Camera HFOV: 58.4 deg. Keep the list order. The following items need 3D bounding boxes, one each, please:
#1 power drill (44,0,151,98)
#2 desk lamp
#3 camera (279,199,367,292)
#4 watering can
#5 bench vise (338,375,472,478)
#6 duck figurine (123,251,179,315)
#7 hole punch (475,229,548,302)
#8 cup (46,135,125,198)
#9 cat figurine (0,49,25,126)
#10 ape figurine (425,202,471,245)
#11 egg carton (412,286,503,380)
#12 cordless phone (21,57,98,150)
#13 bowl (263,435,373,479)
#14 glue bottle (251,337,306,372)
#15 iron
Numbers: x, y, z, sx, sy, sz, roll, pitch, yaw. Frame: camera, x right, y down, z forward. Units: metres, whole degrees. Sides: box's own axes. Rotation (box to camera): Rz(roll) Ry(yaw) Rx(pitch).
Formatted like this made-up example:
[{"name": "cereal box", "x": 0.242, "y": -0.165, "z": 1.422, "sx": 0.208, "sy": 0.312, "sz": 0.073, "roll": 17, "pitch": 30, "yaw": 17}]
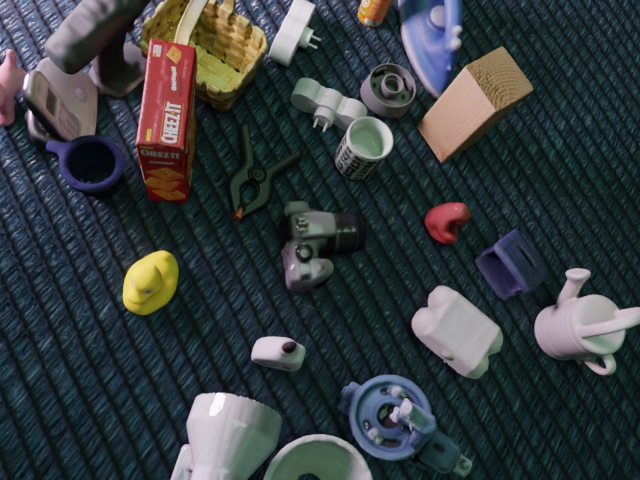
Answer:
[{"name": "power drill", "x": -0.316, "y": -0.323, "z": 0.894, "sx": 0.075, "sy": 0.208, "sz": 0.230, "roll": 39, "pitch": 70, "yaw": 1}, {"name": "desk lamp", "x": -0.136, "y": 0.309, "z": 0.751, "sx": 0.118, "sy": 0.213, "sz": 0.203, "roll": 19, "pitch": 71, "yaw": -7}, {"name": "camera", "x": 0.009, "y": 0.003, "z": 0.934, "sx": 0.137, "sy": 0.100, "sz": 0.143, "roll": -3, "pitch": 75, "yaw": -14}, {"name": "watering can", "x": 0.448, "y": 0.136, "z": 0.951, "sx": 0.101, "sy": 0.194, "sz": 0.173, "roll": -37, "pitch": 85, "yaw": -20}, {"name": "bench vise", "x": 0.142, "y": 0.265, "z": 0.827, "sx": 0.207, "sy": 0.219, "sz": 0.121, "roll": 17, "pitch": 71, "yaw": -8}, {"name": "duck figurine", "x": -0.256, "y": 0.059, "z": 0.863, "sx": 0.077, "sy": 0.086, "sz": 0.105, "roll": 31, "pitch": 70, "yaw": -3}, {"name": "hole punch", "x": 0.346, "y": 0.038, "z": 1.010, "sx": 0.101, "sy": 0.091, "sz": 0.108, "roll": -32, "pitch": 83, "yaw": -19}, {"name": "cup", "x": -0.357, "y": -0.107, "z": 0.882, "sx": 0.118, "sy": 0.095, "sz": 0.092, "roll": 23, "pitch": 70, "yaw": -6}, {"name": "cat figurine", "x": -0.498, "y": -0.234, "z": 0.873, "sx": 0.067, "sy": 0.117, "sz": 0.128, "roll": 28, "pitch": 70, "yaw": -4}, {"name": "ape figurine", "x": 0.231, "y": -0.037, "z": 1.003, "sx": 0.076, "sy": 0.092, "sz": 0.078, "roll": 37, "pitch": 70, "yaw": -1}, {"name": "egg carton", "x": 0.229, "y": 0.155, "z": 0.959, "sx": 0.150, "sy": 0.069, "sz": 0.107, "roll": 39, "pitch": 70, "yaw": 0}, {"name": "cordless phone", "x": -0.396, "y": -0.220, "z": 0.858, "sx": 0.094, "sy": 0.185, "sz": 0.147, "roll": 0, "pitch": 74, "yaw": -13}, {"name": "bowl", "x": -0.009, "y": 0.370, "z": 0.838, "sx": 0.168, "sy": 0.074, "sz": 0.167, "roll": 4, "pitch": 73, "yaw": -12}, {"name": "glue bottle", "x": -0.054, "y": 0.163, "z": 0.835, "sx": 0.078, "sy": 0.173, "sz": 0.037, "roll": 17, "pitch": 71, "yaw": -8}, {"name": "iron", "x": 0.233, "y": -0.415, "z": 1.087, "sx": 0.119, "sy": 0.141, "sz": 0.258, "roll": -3, "pitch": 75, "yaw": -14}]
